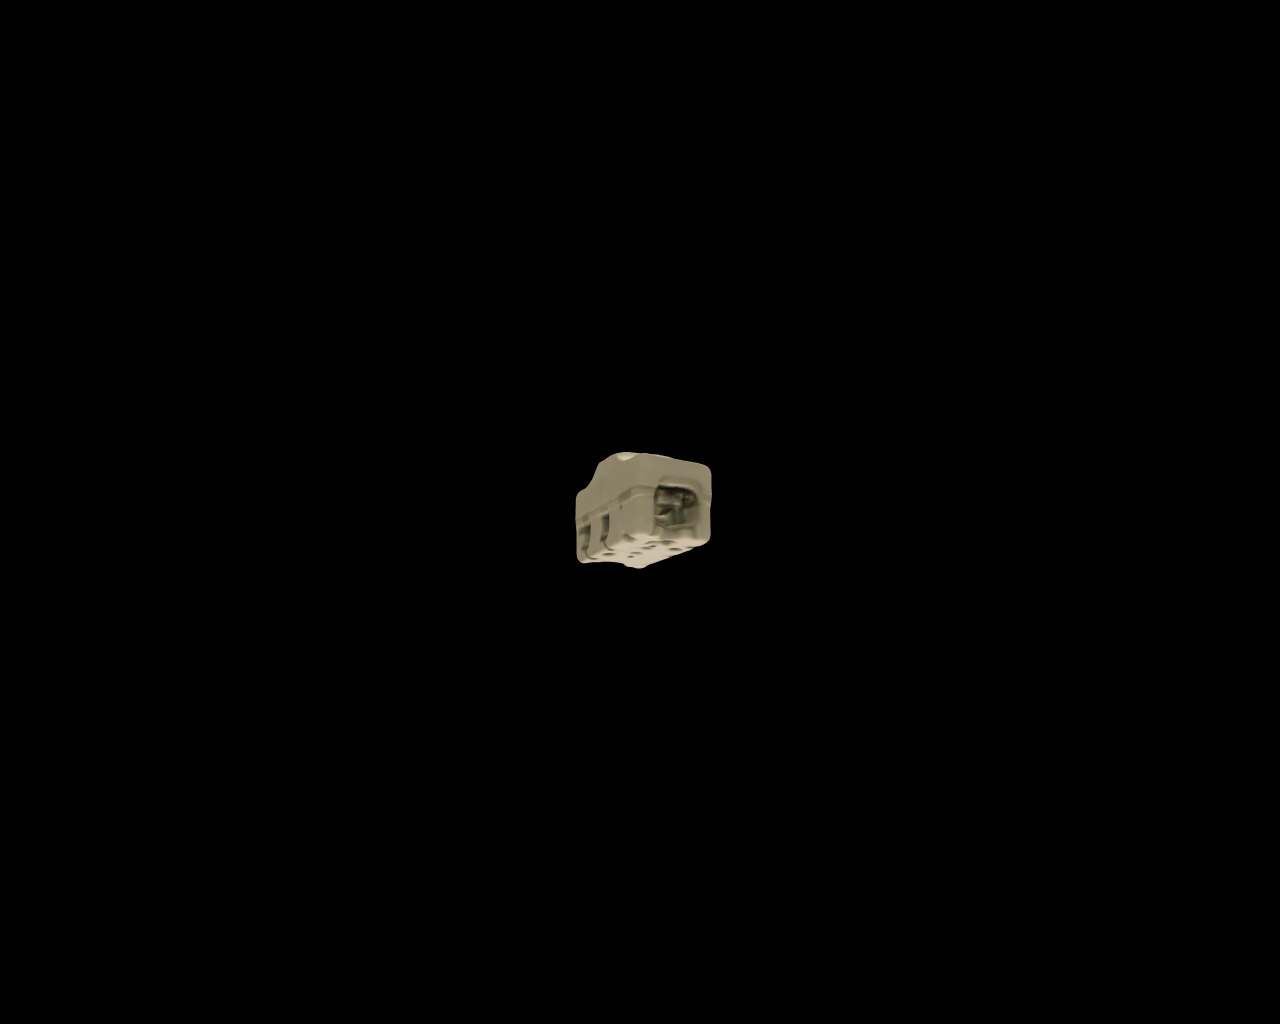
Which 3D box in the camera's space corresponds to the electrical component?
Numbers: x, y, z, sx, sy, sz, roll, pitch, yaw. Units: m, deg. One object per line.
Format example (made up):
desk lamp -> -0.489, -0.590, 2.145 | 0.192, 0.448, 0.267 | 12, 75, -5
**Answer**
electrical component -> 0.001, -0.003, 0.650 | 0.050, 0.056, 0.089 | 8, -18, -27
